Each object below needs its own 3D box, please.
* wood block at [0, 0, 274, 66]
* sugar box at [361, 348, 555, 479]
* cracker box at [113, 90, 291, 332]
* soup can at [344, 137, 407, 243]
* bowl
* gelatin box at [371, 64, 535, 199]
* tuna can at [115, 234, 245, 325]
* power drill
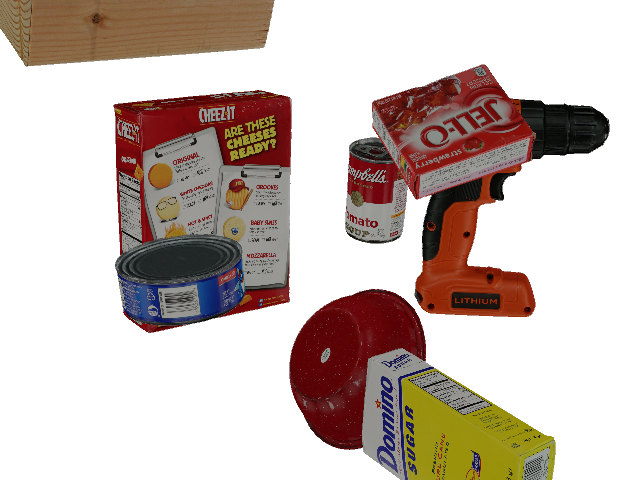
[{"bbox_3d":[-0.145,-0.206,0.853,0.205,0.091,0.090,-11,43,-31],"label":"wood block"},{"bbox_3d":[0.102,0.162,0.841,0.048,0.093,0.176,-13,25,-37],"label":"sugar box"},{"bbox_3d":[-0.113,-0.032,1.044,0.163,0.214,0.072,-11,20,-33],"label":"cracker box"},{"bbox_3d":[0.063,-0.056,1.199,0.068,0.102,0.068,2,27,-1],"label":"soup can"},{"bbox_3d":[0.022,0.116,1.024,0.162,0.162,0.055,0,-20,46],"label":"bowl"},{"bbox_3d":[0.089,-0.075,0.720,0.089,0.073,0.030,-19,-35,-10],"label":"gelatin box"},{"bbox_3d":[-0.094,0.026,0.722,0.086,0.034,0.086,-4,20,1],"label":"tuna can"},{"bbox_3d":[0.152,-0.030,0.925,0.184,0.188,0.057,2,15,9],"label":"power drill"}]
